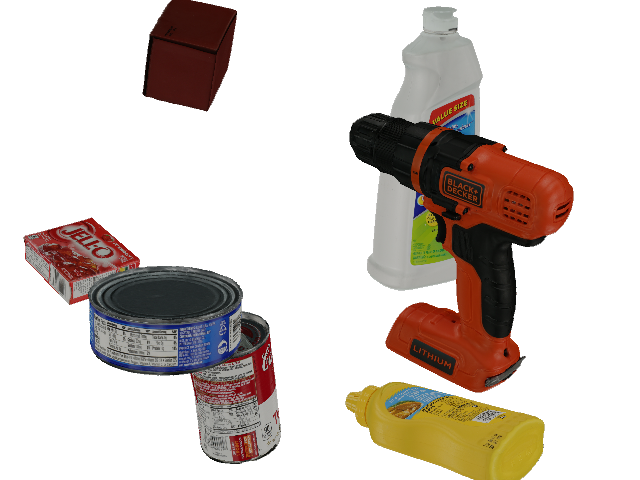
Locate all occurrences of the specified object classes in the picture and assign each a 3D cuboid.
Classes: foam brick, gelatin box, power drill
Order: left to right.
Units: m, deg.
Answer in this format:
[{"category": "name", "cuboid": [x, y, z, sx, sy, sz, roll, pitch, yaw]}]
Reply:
[{"category": "gelatin box", "cuboid": [-0.222, 0.017, 0.988, 0.073, 0.030, 0.089, -18, 40, -36]}, {"category": "foam brick", "cuboid": [-0.099, -0.143, 0.813, 0.053, 0.051, 0.078, 13, 35, 1]}, {"category": "power drill", "cuboid": [0.092, 0.007, 0.799, 0.185, 0.188, 0.057, 26, 38, 37]}]

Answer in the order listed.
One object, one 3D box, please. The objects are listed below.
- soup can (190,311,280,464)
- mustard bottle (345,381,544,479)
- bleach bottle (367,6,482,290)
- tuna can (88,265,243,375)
[{"category": "soup can", "cuboid": [-0.069, 0.117, 0.843, 0.068, 0.102, 0.068, -4, 25, 2]}, {"category": "mustard bottle", "cuboid": [0.103, 0.172, 0.995, 0.192, 0.058, 0.096, 11, 18, 38]}, {"category": "bleach bottle", "cuboid": [0.097, -0.085, 0.978, 0.102, 0.251, 0.068, -11, 24, -26]}, {"category": "tuna can", "cuboid": [-0.087, 0.044, 0.600, 0.086, 0.034, 0.086, 2, 18, -1]}]
